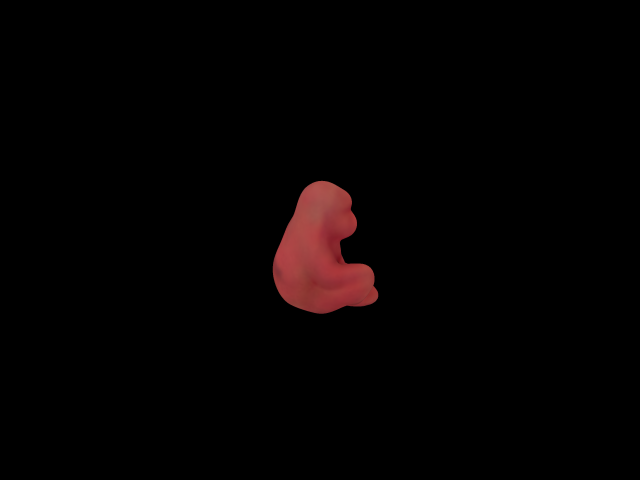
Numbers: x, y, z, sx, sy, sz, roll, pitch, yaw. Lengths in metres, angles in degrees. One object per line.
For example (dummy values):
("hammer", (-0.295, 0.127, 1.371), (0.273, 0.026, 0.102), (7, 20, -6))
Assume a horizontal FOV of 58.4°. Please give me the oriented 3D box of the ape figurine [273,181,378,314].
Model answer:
("ape figurine", (0.004, 0.001, 0.400), (0.076, 0.092, 0.077), (-4, 39, -4))
